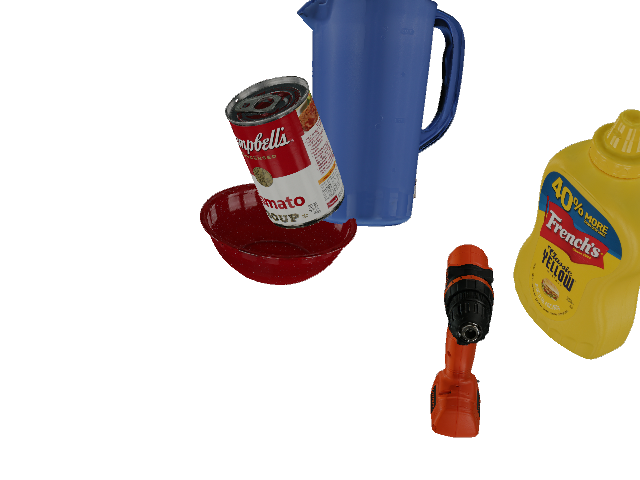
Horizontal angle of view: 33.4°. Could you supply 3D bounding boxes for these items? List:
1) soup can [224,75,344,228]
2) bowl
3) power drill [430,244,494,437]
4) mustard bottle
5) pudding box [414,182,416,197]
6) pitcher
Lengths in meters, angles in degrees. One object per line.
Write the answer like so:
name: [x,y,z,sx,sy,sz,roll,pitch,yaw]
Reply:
soup can: [-0.026,-0.069,0.844,0.068,0.102,0.068,-15,33,10]
bowl: [-0.045,-0.001,1.104,0.162,0.055,0.162,5,30,-3]
power drill: [0.156,0.118,1.164,0.057,0.188,0.184,7,24,6]
mustard bottle: [0.187,-0.011,0.721,0.058,0.192,0.096,-20,52,-21]
pudding box: [0.074,-0.080,1.606,0.113,0.039,0.090,-22,35,-30]
pitcher: [0.061,-0.141,1.144,0.149,0.243,0.144,7,9,24]
